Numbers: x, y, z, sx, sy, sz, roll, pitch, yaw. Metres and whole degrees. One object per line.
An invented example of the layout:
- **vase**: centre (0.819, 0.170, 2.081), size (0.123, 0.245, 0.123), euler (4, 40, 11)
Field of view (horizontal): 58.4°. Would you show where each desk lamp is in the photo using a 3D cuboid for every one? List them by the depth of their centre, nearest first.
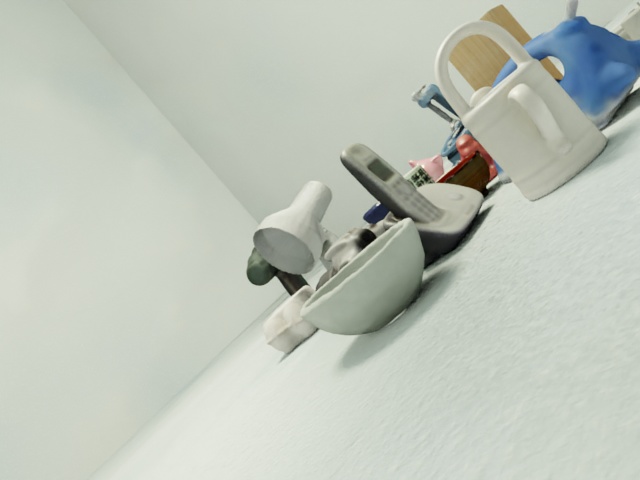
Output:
- **desk lamp**: centre (0.010, 0.004, 1.052), size (0.204, 0.213, 0.117), euler (-42, 1, -38)

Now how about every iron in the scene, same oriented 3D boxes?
- **iron**: centre (0.283, -0.184, 0.744), size (0.119, 0.141, 0.258), euler (-42, 1, -36)

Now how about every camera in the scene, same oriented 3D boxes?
- **camera**: centre (0.055, 0.040, 0.856), size (0.136, 0.101, 0.143), euler (-41, 1, 42)

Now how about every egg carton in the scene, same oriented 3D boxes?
- **egg carton**: centre (-0.043, 0.145, 1.056), size (0.107, 0.069, 0.150), euler (-41, 1, 13)

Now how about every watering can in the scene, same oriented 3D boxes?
- **watering can**: centre (0.201, -0.146, 0.621), size (0.101, 0.194, 0.173), euler (-41, 1, -12)

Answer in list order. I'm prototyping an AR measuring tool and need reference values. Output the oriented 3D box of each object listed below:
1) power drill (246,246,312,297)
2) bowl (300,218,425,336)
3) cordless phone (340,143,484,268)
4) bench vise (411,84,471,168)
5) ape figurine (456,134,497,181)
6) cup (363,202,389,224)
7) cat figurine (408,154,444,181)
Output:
- **power drill**: centre (-0.060, 0.066, 1.211), size (0.075, 0.208, 0.230), euler (-41, 1, 24)
- **bowl**: centre (0.061, 0.055, 0.647), size (0.167, 0.074, 0.167), euler (-41, 0, 1)
- **cordless phone**: centre (0.119, -0.070, 0.753), size (0.094, 0.185, 0.148), euler (-40, 1, 38)
- **bench vise**: centre (0.305, -0.259, 1.222), size (0.208, 0.219, 0.121), euler (-41, 1, -32)
- **ape figurine**: centre (0.272, -0.144, 1.001), size (0.077, 0.092, 0.076), euler (-41, 1, 26)
- **cup**: centre (0.156, -0.047, 1.243), size (0.091, 0.095, 0.118), euler (-41, 1, 17)
- **cat figurine**: centre (0.232, -0.128, 1.230), size (0.067, 0.117, 0.127), euler (-41, 1, -20)
